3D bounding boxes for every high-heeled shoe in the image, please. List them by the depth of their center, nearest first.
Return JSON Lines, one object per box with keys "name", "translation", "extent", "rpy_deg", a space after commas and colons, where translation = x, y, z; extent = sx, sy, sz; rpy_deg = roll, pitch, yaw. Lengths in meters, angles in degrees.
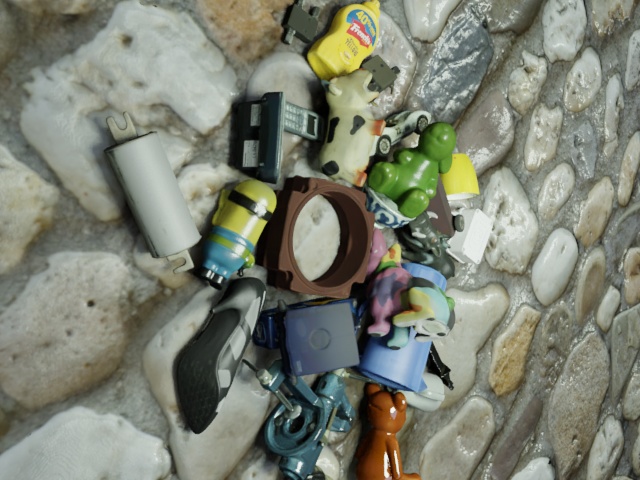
{"name": "high-heeled shoe", "translation": [-0.152, 0.181, 0.878], "extent": [0.145, 0.086, 0.248], "rpy_deg": [-16, 123, -65]}

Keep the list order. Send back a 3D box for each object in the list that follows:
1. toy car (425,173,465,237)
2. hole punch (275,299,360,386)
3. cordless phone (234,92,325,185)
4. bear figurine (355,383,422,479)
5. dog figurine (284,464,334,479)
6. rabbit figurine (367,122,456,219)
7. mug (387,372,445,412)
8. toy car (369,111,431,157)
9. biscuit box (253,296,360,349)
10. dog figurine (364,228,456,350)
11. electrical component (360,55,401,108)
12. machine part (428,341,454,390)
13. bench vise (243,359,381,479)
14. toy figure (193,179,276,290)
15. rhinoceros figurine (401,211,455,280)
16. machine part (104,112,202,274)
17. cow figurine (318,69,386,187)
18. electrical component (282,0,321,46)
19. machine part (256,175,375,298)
{"name": "toy car", "translation": [0.239, -0.093, 1.131], "extent": [0.053, 0.089, 0.202], "rpy_deg": [-46, 119, -51]}
{"name": "hole punch", "translation": [-0.003, 0.159, 0.875], "extent": [0.116, 0.092, 0.142], "rpy_deg": [-6, 86, -34]}
{"name": "cordless phone", "translation": [-0.053, -0.164, 0.915], "extent": [0.184, 0.089, 0.146], "rpy_deg": [1, 93, -57]}
{"name": "bear figurine", "translation": [0.138, 0.394, 1.075], "extent": [0.132, 0.120, 0.196], "rpy_deg": [23, 74, -40]}
{"name": "dog figurine", "translation": [-0.010, 0.504, 0.993], "extent": [0.190, 0.121, 0.172], "rpy_deg": [32, 84, -12]}
{"name": "rabbit figurine", "translation": [0.198, -0.142, 1.001], "extent": [0.121, 0.170, 0.159], "rpy_deg": [44, 29, 13]}
{"name": "mug", "translation": [0.200, 0.314, 1.126], "extent": [0.107, 0.110, 0.080], "rpy_deg": [21, 86, -23]}
{"name": "toy car", "translation": [0.136, -0.209, 1.051], "extent": [0.202, 0.074, 0.056], "rpy_deg": [-32, 113, -31]}
{"name": "biscuit box", "translation": [-0.022, 0.143, 0.962], "extent": [0.202, 0.063, 0.059], "rpy_deg": [-8, 97, -37]}
{"name": "dog figurine", "translation": [0.148, 0.076, 0.988], "extent": [0.108, 0.192, 0.219], "rpy_deg": [31, 47, -39]}
{"name": "electrical component", "translation": [0.110, -0.310, 1.045], "extent": [0.078, 0.045, 0.102], "rpy_deg": [43, 62, -1]}
{"name": "machine part", "translation": [0.253, 0.258, 1.184], "extent": [0.039, 0.084, 0.138], "rpy_deg": [-24, 101, 0]}
{"name": "bench vise", "translation": [-0.028, 0.282, 0.936], "extent": [0.223, 0.129, 0.240], "rpy_deg": [-51, 125, -26]}
{"name": "toy figure", "translation": [-0.130, -0.010, 0.850], "extent": [0.082, 0.089, 0.180], "rpy_deg": [41, 67, -40]}
{"name": "rhinoceros figurine", "translation": [0.222, 0.017, 1.113], "extent": [0.073, 0.112, 0.190], "rpy_deg": [-49, 128, -21]}
{"name": "machine part", "translation": [-0.237, -0.064, 0.770], "extent": [0.079, 0.079, 0.243], "rpy_deg": [-31, 110, -32]}
{"name": "cow figurine", "translation": [0.048, -0.201, 0.938], "extent": [0.127, 0.085, 0.194], "rpy_deg": [18, 103, 3]}
{"name": "electrical component", "translation": [-0.032, -0.376, 0.941], "extent": [0.063, 0.021, 0.094], "rpy_deg": [25, 77, -37]}
{"name": "machine part", "translation": [-0.002, -0.003, 0.953], "extent": [0.201, 0.087, 0.201], "rpy_deg": [13, 86, -36]}
